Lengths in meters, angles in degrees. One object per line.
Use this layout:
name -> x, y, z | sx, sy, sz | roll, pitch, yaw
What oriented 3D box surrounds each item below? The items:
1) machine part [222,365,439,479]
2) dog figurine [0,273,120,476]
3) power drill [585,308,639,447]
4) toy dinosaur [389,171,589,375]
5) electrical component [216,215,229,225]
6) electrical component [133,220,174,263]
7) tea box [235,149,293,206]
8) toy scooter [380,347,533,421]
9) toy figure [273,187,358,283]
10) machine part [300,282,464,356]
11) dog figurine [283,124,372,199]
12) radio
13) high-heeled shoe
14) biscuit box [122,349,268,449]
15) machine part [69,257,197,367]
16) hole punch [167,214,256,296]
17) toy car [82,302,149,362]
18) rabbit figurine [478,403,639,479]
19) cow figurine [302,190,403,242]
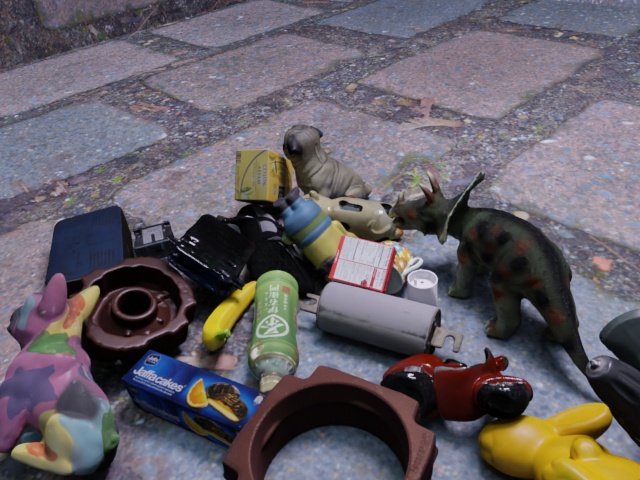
machine part -> 0.013, 0.251, 0.593 | 0.201, 0.087, 0.201 | 14, 39, 26
dog figurine -> -0.314, 0.157, 0.664 | 0.192, 0.108, 0.219 | 7, 76, 20
power drill -> 0.371, 0.160, 0.592 | 0.232, 0.086, 0.207 | 43, 24, -3
toy dinosaur -> 0.273, 0.028, 0.775 | 0.131, 0.191, 0.405 | -24, 38, -21
electrical component -> -0.202, -0.003, 1.001 | 0.045, 0.078, 0.102 | 17, 38, -15
electrical component -> -0.306, 0.018, 1.002 | 0.075, 0.047, 0.119 | -14, 34, -9
tea box -> -0.106, -0.117, 1.051 | 0.068, 0.098, 0.169 | 2, 2, 11
toy scooter -> 0.174, 0.175, 0.676 | 0.184, 0.075, 0.135 | -6, 8, 30
toy figure -> -0.005, -0.001, 0.887 | 0.082, 0.180, 0.089 | -31, 17, 36
machine part -> 0.085, 0.114, 0.780 | 0.243, 0.079, 0.079 | 11, 39, 24
dog figurine -> 0.019, -0.143, 1.055 | 0.172, 0.190, 0.121 | -23, 39, -25
radio -> -0.415, 0.031, 0.980 | 0.131, 0.073, 0.230 | -16, 35, -12
high-heeled shoe -> -0.074, 0.016, 0.976 | 0.249, 0.086, 0.145 | 41, 21, 24
biscuit box -> -0.159, 0.209, 0.699 | 0.203, 0.059, 0.063 | 12, 39, 25
machine part -> -0.277, 0.104, 0.803 | 0.179, 0.056, 0.179 | 8, 43, -8
hole punch -> -0.183, 0.036, 0.880 | 0.142, 0.092, 0.116 | 37, 33, -4
toy car -> -0.304, 0.113, 0.862 | 0.089, 0.053, 0.202 | 27, 44, 16
rabbit figurine -> 0.252, 0.232, 0.564 | 0.162, 0.121, 0.173 | -22, 19, -26
cow figurine -> 0.045, -0.042, 0.975 | 0.195, 0.085, 0.127 | 13, 13, 23
